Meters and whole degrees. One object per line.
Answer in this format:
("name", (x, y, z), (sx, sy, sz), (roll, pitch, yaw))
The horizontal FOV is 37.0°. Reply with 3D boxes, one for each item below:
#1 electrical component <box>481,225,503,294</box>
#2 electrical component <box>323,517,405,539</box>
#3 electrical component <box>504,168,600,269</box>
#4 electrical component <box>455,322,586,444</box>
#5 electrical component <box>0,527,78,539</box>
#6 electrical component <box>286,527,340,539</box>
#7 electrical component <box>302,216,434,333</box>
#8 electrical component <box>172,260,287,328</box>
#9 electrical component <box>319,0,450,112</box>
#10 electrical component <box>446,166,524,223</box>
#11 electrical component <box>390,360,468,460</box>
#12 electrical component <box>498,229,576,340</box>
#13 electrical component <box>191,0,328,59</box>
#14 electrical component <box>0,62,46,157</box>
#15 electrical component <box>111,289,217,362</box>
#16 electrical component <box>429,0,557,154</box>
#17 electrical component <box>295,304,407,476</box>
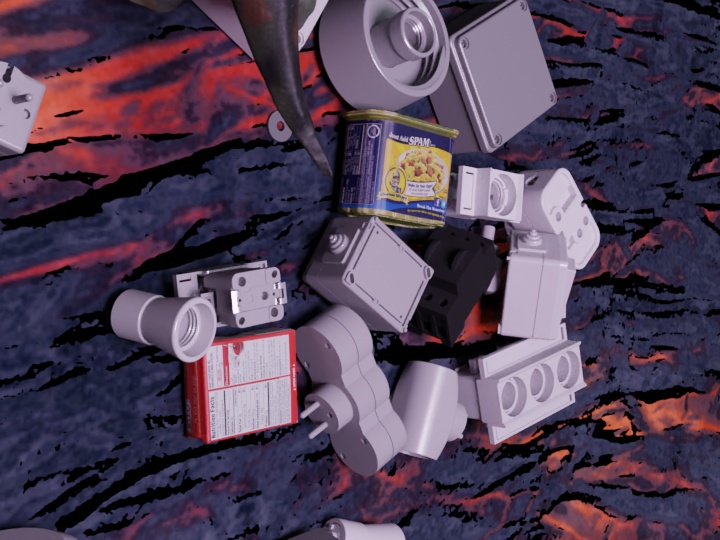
("electrical component", (0.114, -0.010, 0.982), (0.035, 0.035, 0.061), (19, 76, -41))
("electrical component", (-0.001, 0.224, 0.878), (0.065, 0.044, 0.044), (21, 77, -36))
("electrical component", (0.178, -0.048, 1.024), (0.053, 0.059, 0.095), (-51, 123, -29))
("electrical component", (0.146, 0.102, 0.994), (0.121, 0.063, 0.078), (-18, 103, -41))
("electrical component", (-0.211, 0.193, 0.657), (0.080, 0.080, 0.051), (-8, 102, -42))
("electrical component", (-0.042, 0.241, 0.799), (0.100, 0.100, 0.048), (-15, 105, -30))
("electrical component", (0.000, 0.000, 0.859), (0.096, 0.061, 0.061), (42, 64, -35))
("electrical component", (-0.091, 0.018, 0.774), (0.081, 0.064, 0.042), (-11, 97, -42))
("electrical component", (0.027, -0.184, 0.870), (0.108, 0.060, 0.108), (9, 77, -42))
("electrical component", (0.106, -0.066, 0.953), (0.081, 0.064, 0.042), (6, 88, -42))
("electrical component", (0.066, 0.126, 0.934), (0.079, 0.044, 0.077), (26, 74, -40))
("electrical component", (0.161, 0.008, 0.974), (0.061, 0.061, 0.096), (-73, 168, -62))
("electrical component", (-0.073, -0.229, 0.790), (0.109, 0.056, 0.108), (41, 64, -35))
("electrical component", (-0.222, -0.103, 0.641), (0.066, 0.077, 0.047), (25, 74, -40))
("electrical component", (-0.136, 0.035, 0.730), (0.044, 0.065, 0.044), (-26, 121, -54))
("electrical component", (0.114, -0.174, 0.963), (0.109, 0.056, 0.108), (-38, 116, -36))
("electrical component", (-0.019, 0.104, 0.850), (0.074, 0.052, 0.138), (-35, 114, -37))
